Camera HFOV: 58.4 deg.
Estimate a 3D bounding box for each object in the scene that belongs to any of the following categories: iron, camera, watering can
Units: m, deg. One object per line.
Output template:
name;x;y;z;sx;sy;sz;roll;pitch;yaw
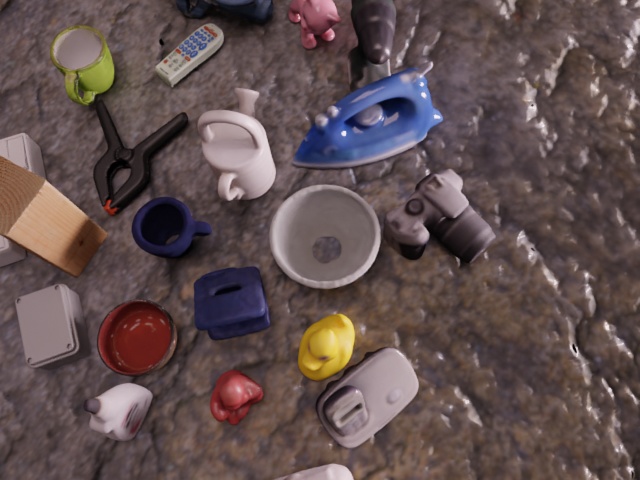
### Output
iron;0.069;-0.201;0.920;0.258;0.141;0.118;-24;71;-6
camera;0.189;-0.024;0.875;0.143;0.101;0.136;-41;74;-11
watering can;-0.130;-0.151;0.882;0.101;0.194;0.173;-11;71;-2

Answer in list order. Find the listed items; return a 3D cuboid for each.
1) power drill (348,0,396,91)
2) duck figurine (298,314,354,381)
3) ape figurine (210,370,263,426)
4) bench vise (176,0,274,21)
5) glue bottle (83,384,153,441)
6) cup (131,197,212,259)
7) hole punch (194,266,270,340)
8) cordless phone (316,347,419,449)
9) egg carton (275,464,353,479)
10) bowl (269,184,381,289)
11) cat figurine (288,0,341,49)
power drill;0.084;-0.331;0.929;0.075;0.208;0.229;-4;71;1
duck figurine;0.008;0.150;0.829;0.077;0.086;0.105;34;75;13
ape figurine;-0.121;0.218;0.807;0.078;0.092;0.076;-11;71;-1
bench vise;-0.193;-0.464;0.980;0.207;0.220;0.121;-5;70;1
glue bottle;-0.277;0.228;0.766;0.037;0.173;0.078;15;72;8
cup;-0.219;-0.009;0.888;0.117;0.095;0.092;1;71;3
hole punch;-0.136;0.089;0.853;0.108;0.091;0.101;-14;71;-2
cordless phone;0.063;0.202;0.756;0.148;0.185;0.094;-40;74;-11
egg carton;-0.020;0.366;0.763;0.150;0.069;0.107;-17;71;-4
bowl;0.008;0.003;0.886;0.167;0.075;0.167;-1;71;2
cat figurine;-0.012;-0.405;1.007;0.067;0.118;0.127;-25;72;-6
